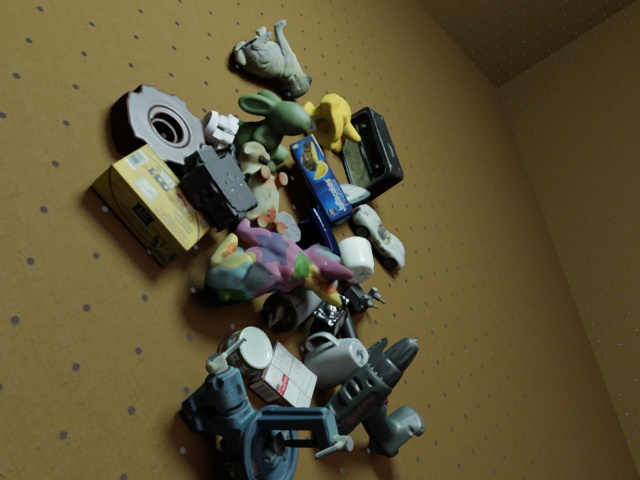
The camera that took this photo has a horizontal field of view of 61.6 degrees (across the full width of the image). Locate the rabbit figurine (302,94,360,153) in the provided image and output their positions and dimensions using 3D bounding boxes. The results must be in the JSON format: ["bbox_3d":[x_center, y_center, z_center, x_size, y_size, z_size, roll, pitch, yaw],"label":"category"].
[{"bbox_3d":[0.041,-0.314,1.406,0.162,0.122,0.173,55,33,-17],"label":"rabbit figurine"}]

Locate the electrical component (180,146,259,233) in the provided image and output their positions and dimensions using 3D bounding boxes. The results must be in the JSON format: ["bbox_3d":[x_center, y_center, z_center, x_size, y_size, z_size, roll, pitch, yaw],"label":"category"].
[{"bbox_3d":[-0.170,-0.090,0.899,0.134,0.058,0.115,57,18,-10],"label":"electrical component"}]

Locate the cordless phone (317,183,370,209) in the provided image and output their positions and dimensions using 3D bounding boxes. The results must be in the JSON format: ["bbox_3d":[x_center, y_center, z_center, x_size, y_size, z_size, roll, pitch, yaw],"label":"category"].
[{"bbox_3d":[0.025,-0.143,1.289,0.184,0.089,0.146,56,33,3],"label":"cordless phone"}]

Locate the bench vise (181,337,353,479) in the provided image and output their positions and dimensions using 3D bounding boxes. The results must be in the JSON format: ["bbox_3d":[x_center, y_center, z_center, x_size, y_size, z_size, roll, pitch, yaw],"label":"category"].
[{"bbox_3d":[-0.068,0.252,0.733,0.129,0.241,0.223,-8,88,-58],"label":"bench vise"}]

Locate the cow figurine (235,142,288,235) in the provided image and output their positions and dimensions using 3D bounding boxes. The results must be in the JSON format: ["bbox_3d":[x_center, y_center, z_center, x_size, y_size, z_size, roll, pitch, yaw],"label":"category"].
[{"bbox_3d":[-0.128,-0.096,1.032,0.085,0.127,0.195,15,68,-47],"label":"cow figurine"}]

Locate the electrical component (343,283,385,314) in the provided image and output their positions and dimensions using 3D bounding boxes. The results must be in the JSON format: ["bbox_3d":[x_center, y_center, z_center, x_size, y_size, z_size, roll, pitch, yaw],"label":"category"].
[{"bbox_3d":[0.098,0.126,1.186,0.078,0.045,0.102,52,20,14],"label":"electrical component"}]

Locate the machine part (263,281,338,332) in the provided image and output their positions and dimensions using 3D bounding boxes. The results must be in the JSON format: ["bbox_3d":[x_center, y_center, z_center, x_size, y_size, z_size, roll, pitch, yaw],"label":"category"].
[{"bbox_3d":[-0.034,0.106,1.021,0.079,0.079,0.243,58,33,-3],"label":"machine part"}]

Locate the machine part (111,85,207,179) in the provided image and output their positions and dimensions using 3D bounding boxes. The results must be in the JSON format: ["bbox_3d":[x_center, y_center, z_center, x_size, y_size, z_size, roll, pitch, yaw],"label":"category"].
[{"bbox_3d":[-0.277,-0.188,0.944,0.179,0.056,0.179,32,42,-35],"label":"machine part"}]

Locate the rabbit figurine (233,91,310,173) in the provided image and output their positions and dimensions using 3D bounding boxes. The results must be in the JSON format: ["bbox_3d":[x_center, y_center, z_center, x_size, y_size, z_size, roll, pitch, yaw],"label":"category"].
[{"bbox_3d":[-0.097,-0.234,1.113,0.159,0.170,0.121,58,33,-5],"label":"rabbit figurine"}]

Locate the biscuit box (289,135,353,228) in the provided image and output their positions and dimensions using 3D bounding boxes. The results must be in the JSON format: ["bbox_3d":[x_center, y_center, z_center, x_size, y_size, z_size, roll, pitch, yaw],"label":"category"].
[{"bbox_3d":[0.003,-0.128,1.186,0.202,0.059,0.062,62,-6,12],"label":"biscuit box"}]

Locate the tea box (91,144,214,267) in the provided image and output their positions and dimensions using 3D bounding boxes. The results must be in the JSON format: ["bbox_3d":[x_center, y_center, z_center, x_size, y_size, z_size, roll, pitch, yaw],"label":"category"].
[{"bbox_3d":[-0.260,-0.055,0.852,0.169,0.068,0.098,53,33,-12],"label":"tea box"}]

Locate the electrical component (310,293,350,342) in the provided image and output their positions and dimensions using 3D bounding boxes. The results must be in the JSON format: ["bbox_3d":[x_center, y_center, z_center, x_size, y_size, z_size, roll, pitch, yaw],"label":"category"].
[{"bbox_3d":[0.020,0.158,1.045,0.048,0.119,0.075,29,61,16],"label":"electrical component"}]

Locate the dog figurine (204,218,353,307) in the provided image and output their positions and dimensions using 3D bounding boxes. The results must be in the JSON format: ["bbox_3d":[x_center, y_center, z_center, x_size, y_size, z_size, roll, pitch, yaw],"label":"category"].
[{"bbox_3d":[-0.061,0.059,0.900,0.219,0.108,0.191,21,36,6],"label":"dog figurine"}]

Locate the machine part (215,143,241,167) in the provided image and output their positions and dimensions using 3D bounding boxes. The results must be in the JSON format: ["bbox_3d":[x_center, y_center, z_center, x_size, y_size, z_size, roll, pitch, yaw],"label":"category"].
[{"bbox_3d":[-0.187,-0.108,0.995,0.039,0.084,0.139,46,35,-67],"label":"machine part"}]

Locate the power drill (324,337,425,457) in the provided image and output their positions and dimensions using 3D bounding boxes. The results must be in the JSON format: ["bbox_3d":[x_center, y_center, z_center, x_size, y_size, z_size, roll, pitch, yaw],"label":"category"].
[{"bbox_3d":[0.119,0.298,0.972,0.086,0.232,0.207,48,-4,46],"label":"power drill"}]

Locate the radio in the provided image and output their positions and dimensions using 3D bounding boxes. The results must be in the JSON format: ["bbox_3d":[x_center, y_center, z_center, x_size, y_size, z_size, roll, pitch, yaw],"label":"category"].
[{"bbox_3d":[0.130,-0.233,1.448,0.073,0.131,0.229,12,56,-51],"label":"radio"}]

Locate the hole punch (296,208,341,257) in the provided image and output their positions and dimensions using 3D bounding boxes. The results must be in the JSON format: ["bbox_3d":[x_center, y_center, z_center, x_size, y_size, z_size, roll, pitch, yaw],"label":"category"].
[{"bbox_3d":[-0.002,-0.003,1.139,0.115,0.092,0.142,-6,66,-59],"label":"hole punch"}]

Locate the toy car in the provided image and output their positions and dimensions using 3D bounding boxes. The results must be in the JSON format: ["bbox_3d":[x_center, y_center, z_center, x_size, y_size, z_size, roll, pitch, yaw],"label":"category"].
[{"bbox_3d":[0.154,-0.005,1.373,0.201,0.056,0.073,47,35,-19],"label":"toy car"}]

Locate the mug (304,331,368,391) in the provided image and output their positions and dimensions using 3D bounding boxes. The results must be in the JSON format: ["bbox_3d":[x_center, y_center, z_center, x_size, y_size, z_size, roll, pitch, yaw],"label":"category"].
[{"bbox_3d":[0.029,0.213,0.993,0.109,0.107,0.081,60,32,-4],"label":"mug"}]

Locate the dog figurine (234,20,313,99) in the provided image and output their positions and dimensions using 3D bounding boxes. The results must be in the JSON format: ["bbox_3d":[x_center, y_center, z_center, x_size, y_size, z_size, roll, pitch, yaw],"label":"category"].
[{"bbox_3d":[-0.111,-0.408,1.311,0.172,0.121,0.190,-43,123,-23],"label":"dog figurine"}]
